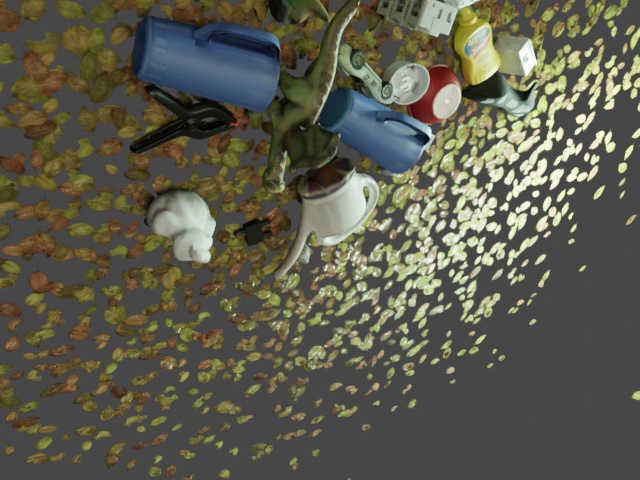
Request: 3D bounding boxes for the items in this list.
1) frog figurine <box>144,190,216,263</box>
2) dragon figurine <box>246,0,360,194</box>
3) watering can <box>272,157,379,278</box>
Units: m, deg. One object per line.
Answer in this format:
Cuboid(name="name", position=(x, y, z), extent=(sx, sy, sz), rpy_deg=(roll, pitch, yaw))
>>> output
Cuboid(name="frog figurine", position=(-0.277, -0.028, 1.052), extent=(0.136, 0.162, 0.121), rpy_deg=(19, 107, -41))
Cuboid(name="dragon figurine", position=(-0.015, -0.243, 0.998), extent=(0.122, 0.247, 0.403), rpy_deg=(6, 139, -41))
Cuboid(name="watering can", position=(0.004, -0.063, 1.252), extent=(0.351, 0.105, 0.219), rpy_deg=(-36, 133, -17))
